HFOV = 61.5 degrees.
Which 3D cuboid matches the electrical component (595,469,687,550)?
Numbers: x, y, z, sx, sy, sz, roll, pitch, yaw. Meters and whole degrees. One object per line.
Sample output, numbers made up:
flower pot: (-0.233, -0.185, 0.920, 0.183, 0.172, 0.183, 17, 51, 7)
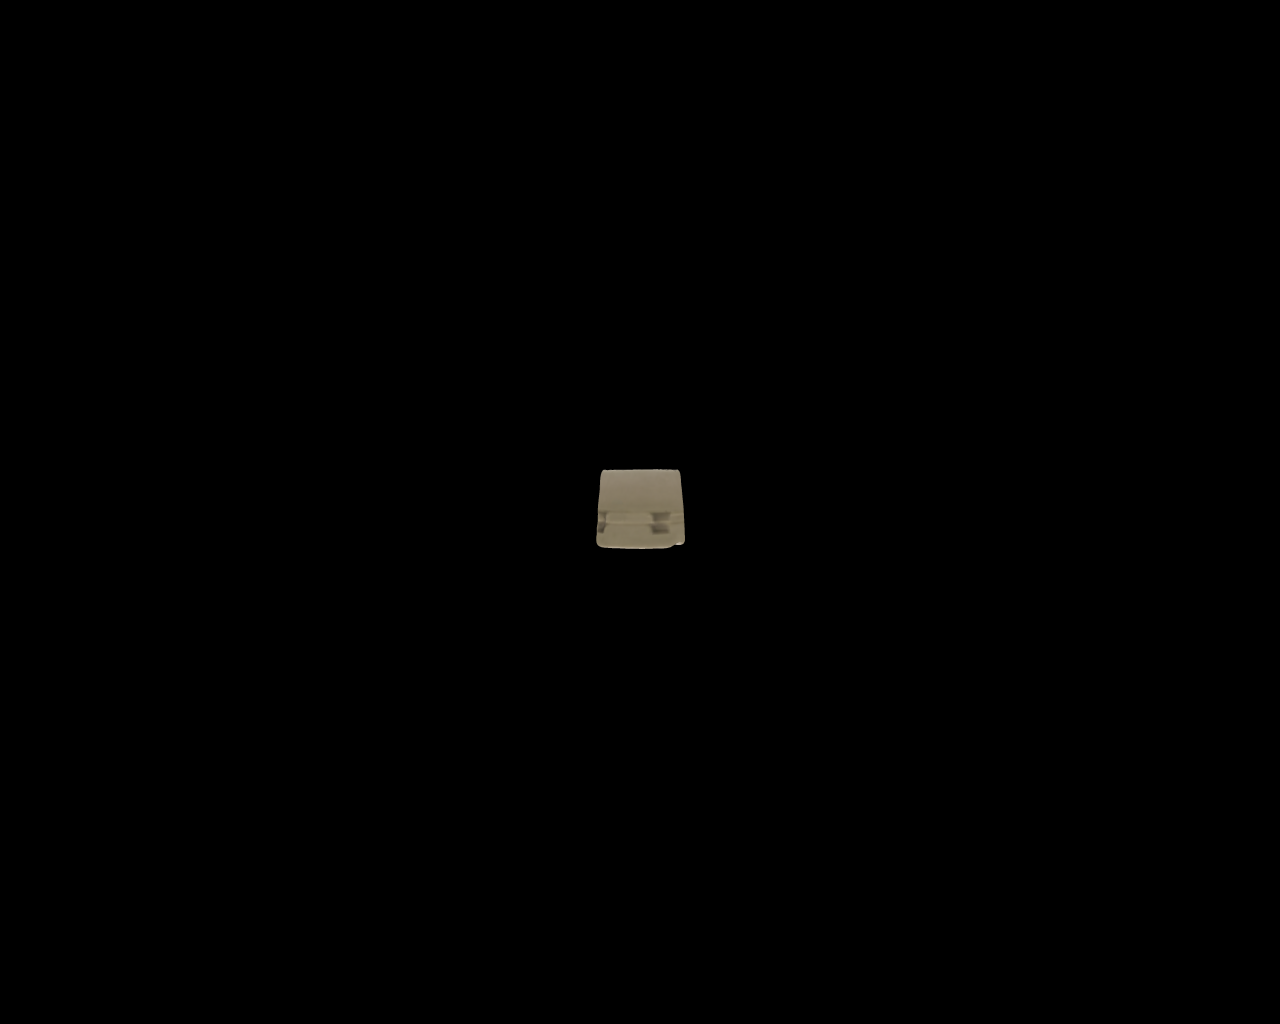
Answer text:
electrical component: (0.001, -0.003, 0.650, 0.055, 0.047, 0.055, 0, 2, 0)
